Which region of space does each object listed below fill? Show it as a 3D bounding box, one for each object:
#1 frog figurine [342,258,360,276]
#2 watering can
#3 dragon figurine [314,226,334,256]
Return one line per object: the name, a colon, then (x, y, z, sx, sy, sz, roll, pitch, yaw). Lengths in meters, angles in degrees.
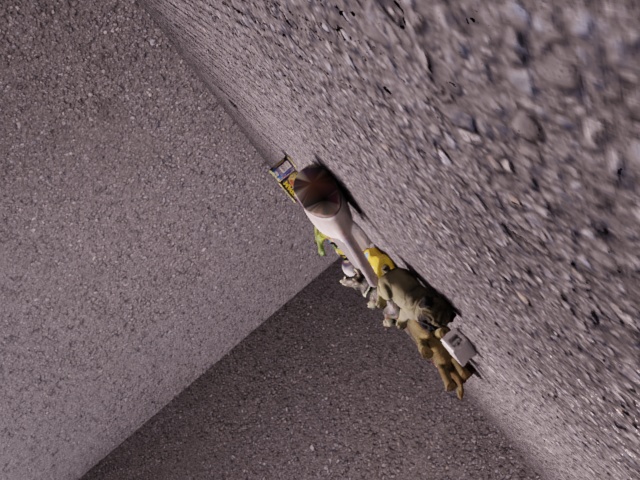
frog figurine: (0.167, 0.132, 2.156, 0.137, 0.124, 0.158, 2, 123, 61)
watering can: (0.038, -0.051, 1.275, 0.353, 0.104, 0.220, 56, -179, 28)
dragon figurine: (0.006, -0.100, 1.985, 0.419, 0.122, 0.237, -113, 5, -53)
